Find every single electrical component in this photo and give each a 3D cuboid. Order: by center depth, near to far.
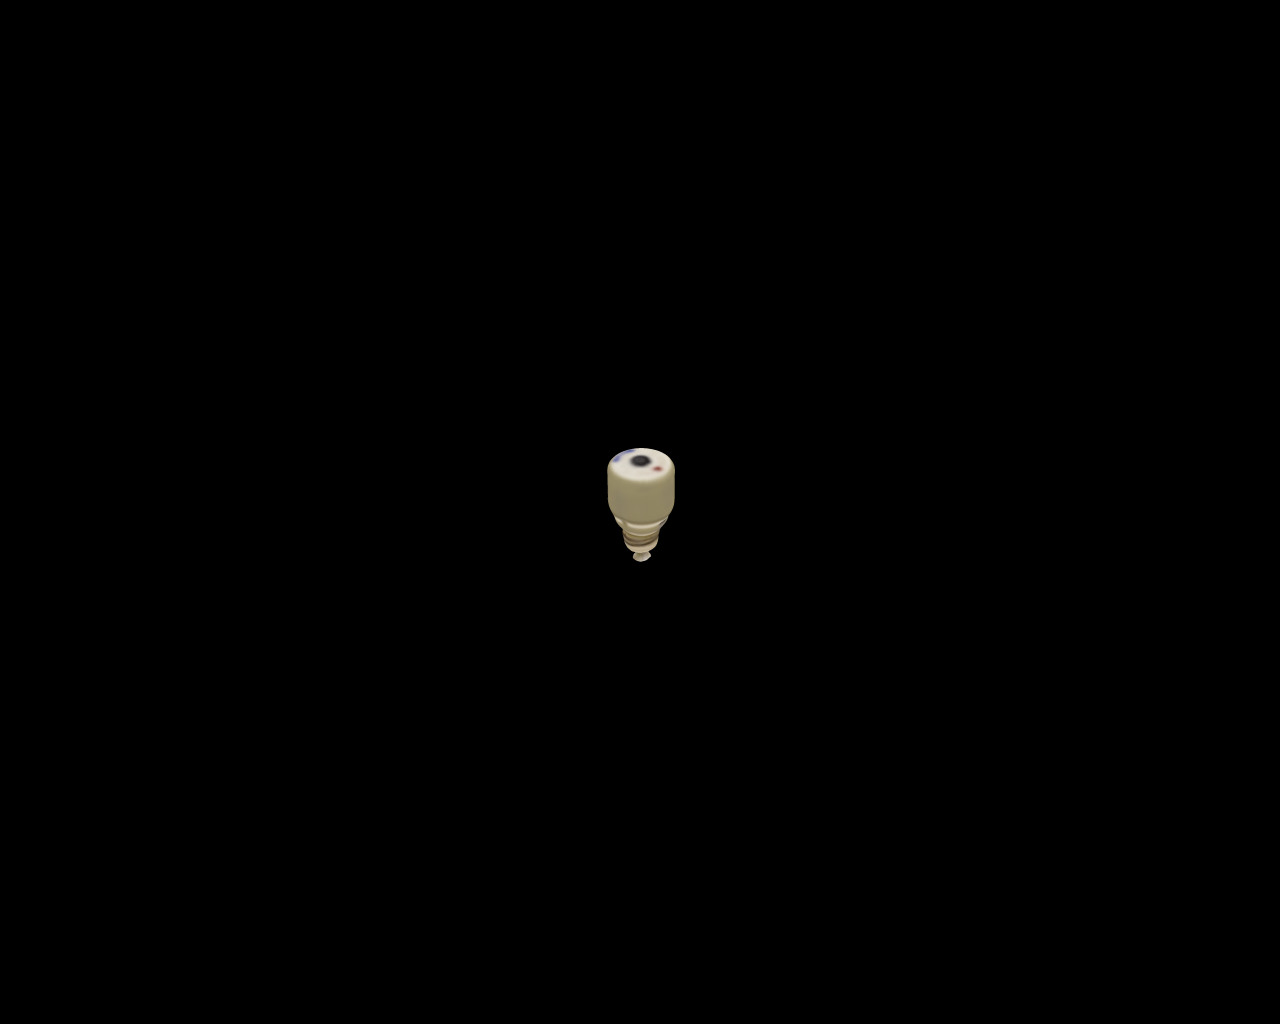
[{"bbox_3d":[0.001,-0.003,0.650,0.040,0.078,0.040,0,36,0],"label":"electrical component"}]
